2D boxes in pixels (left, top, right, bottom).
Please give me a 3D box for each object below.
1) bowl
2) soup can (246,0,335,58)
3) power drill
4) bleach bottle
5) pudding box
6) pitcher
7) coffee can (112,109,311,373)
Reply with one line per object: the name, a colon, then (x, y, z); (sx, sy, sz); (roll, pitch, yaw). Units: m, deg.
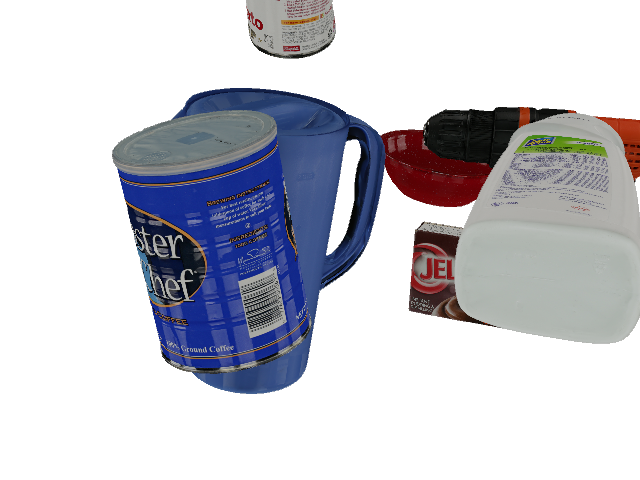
bowl: (0.143, -0.083, 1.282); (0.162, 0.055, 0.162); (7, 23, -3)
soup can: (-0.022, -0.193, 0.775); (0.068, 0.068, 0.102); (-1, -45, 1)
power drill: (0.173, -0.019, 0.882); (0.184, 0.188, 0.057); (6, 29, 8)
bleach bottle: (0.154, -0.027, 0.658); (0.103, 0.068, 0.250); (8, 26, 17)
pudding box: (0.149, 0.035, 1.086); (0.114, 0.090, 0.039); (9, 22, 17)
pitcher: (-0.043, 0.000, 0.898); (0.149, 0.243, 0.144); (14, 24, 19)
coffee can: (-0.067, -0.001, 0.682); (0.103, 0.140, 0.103); (-9, 22, 3)
